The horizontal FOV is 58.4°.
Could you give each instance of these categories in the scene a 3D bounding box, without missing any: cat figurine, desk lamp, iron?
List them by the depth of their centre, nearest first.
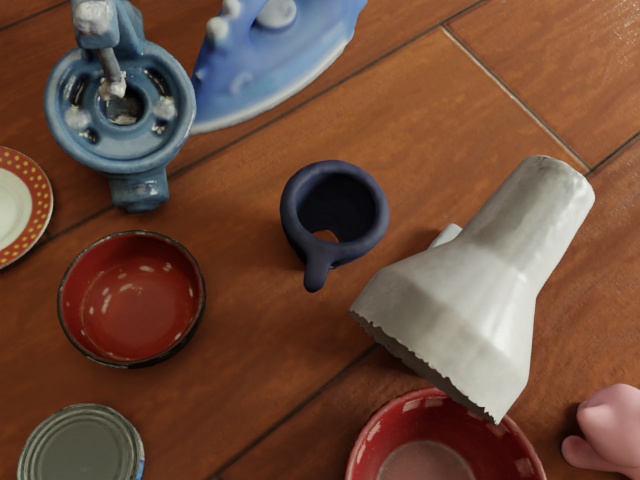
[{"bbox_3d":[0.110,0.039,0.437,0.118,0.213,0.203,37,66,9],"label":"desk lamp"},{"bbox_3d":[0.255,0.162,0.455,0.127,0.118,0.067,35,66,8],"label":"cat figurine"},{"bbox_3d":[-0.053,-0.224,0.570,0.118,0.141,0.259,36,66,8],"label":"iron"}]

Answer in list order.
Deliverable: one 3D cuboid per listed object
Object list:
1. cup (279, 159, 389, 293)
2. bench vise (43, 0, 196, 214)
[{"bbox_3d":[0.005,0.002,0.503,0.091,0.095,0.118,16,65,-1],"label":"cup"},{"bbox_3d":[-0.183,-0.151,0.475,0.122,0.219,0.207,-27,72,-18],"label":"bench vise"}]
